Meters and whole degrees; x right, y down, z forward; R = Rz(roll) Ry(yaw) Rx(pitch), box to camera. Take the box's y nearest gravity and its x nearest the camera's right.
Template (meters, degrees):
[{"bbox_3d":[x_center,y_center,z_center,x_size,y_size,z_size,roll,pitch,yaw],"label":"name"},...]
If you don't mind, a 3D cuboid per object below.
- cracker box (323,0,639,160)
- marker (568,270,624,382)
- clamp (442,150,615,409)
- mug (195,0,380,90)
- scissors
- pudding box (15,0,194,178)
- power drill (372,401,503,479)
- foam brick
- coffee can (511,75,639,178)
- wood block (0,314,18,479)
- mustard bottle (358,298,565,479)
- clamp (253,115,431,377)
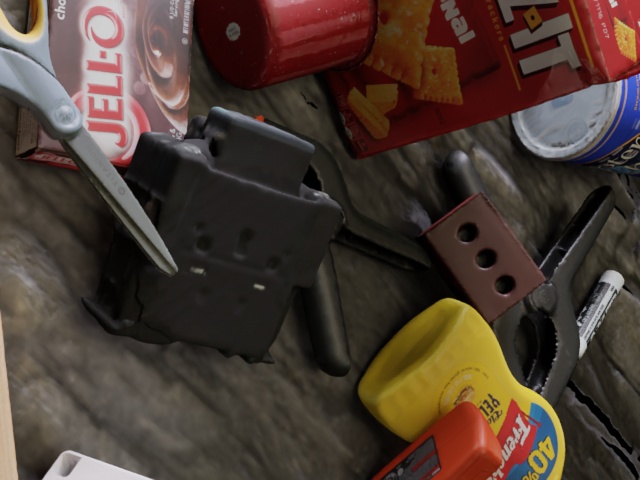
[{"bbox_3d":[0.083,-0.153,0.670,0.071,0.214,0.164,-26,99,-40],"label":"cracker box"},{"bbox_3d":[0.216,0.071,0.866,0.020,0.020,0.121,53,54,-19],"label":"marker"},{"bbox_3d":[0.150,0.037,0.805,0.164,0.036,0.210,17,75,-26],"label":"clamp"},{"bbox_3d":[-0.030,-0.150,0.667,0.081,0.093,0.117,-23,66,-35],"label":"mug"},{"bbox_3d":[-0.143,-0.059,0.507,0.096,0.016,0.202,-27,96,-41],"label":"scissors"},{"bbox_3d":[-0.121,-0.093,0.605,0.089,0.039,0.113,9,76,-38],"label":"pudding box"},{"bbox_3d":[0.138,0.187,0.696,0.187,0.185,0.057,40,17,-20],"label":"power drill"},{"bbox_3d":[0.111,0.014,0.746,0.053,0.051,0.078,-36,90,-3],"label":"foam brick"},{"bbox_3d":[0.238,-0.106,0.863,0.140,0.103,0.103,6,78,-39],"label":"coffee can"},{"bbox_3d":[-0.200,0.058,0.478,0.090,0.090,0.206,-4,84,-40],"label":"wood block"},{"bbox_3d":[0.116,0.137,0.740,0.096,0.058,0.191,-45,113,-12],"label":"mustard bottle"},{"bbox_3d":[-0.005,0.001,0.685,0.171,0.039,0.120,45,51,-20],"label":"clamp"}]
